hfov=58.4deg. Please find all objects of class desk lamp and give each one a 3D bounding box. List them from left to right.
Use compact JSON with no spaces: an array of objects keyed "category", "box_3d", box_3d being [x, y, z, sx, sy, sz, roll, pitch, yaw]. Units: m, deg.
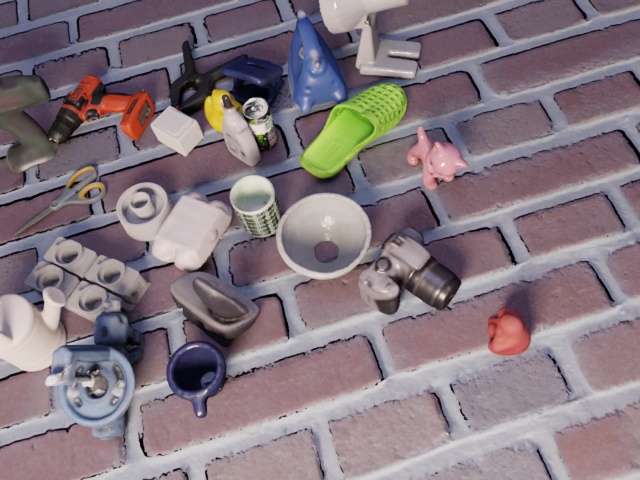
[{"category":"desk lamp","box_3d":[0.106,-0.450,1.169,0.203,0.214,0.118,8,63,10]}]

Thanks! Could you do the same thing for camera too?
[{"category":"camera","box_3d":[0.154,0.063,0.953,0.136,0.101,0.143,36,71,22]}]

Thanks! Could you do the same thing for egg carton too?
[{"category":"egg carton","box_3d":[-0.232,-0.015,1.053,0.107,0.069,0.150,20,66,16]}]

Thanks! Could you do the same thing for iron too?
[{"category":"iron","box_3d":[-0.021,-0.395,1.193,0.118,0.141,0.258,-14,61,-1]}]

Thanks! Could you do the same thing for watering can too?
[{"category":"watering can","box_3d":[-0.499,0.133,0.930,0.100,0.194,0.173,35,71,22]}]

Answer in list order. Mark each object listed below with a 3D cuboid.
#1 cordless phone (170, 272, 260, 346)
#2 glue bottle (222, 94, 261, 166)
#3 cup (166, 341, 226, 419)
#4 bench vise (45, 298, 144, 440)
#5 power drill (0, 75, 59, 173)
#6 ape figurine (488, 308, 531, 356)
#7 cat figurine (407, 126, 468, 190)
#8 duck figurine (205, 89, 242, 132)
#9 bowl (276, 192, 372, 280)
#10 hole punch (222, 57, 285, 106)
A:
[{"category":"cordless phone","box_3d":[-0.184,0.085,0.928,0.147,0.185,0.094,28,68,19]},{"category":"glue bottle","box_3d":[-0.160,-0.215,1.093,0.078,0.173,0.037,38,72,23]},{"category":"cup","box_3d":[-0.183,0.228,0.903,0.091,0.095,0.117,-14,61,-1]},{"category":"bench vise","box_3d":[-0.354,0.183,0.873,0.121,0.220,0.207,-19,61,-4]},{"category":"power drill","box_3d":[-0.628,-0.230,1.130,0.230,0.209,0.075,-27,62,-8]},{"category":"ape figurine","box_3d":[0.297,0.142,0.900,0.076,0.092,0.078,37,72,23]},{"category":"cat figurine","box_3d":[0.214,-0.156,1.054,0.067,0.118,0.127,-26,62,-8]},{"category":"duck figurine","box_3d":[-0.199,-0.276,1.180,0.104,0.086,0.077,35,71,22]},{"category":"bowl","box_3d":[0.009,0.004,1.015,0.167,0.075,0.167,-2,62,5]},{"category":"hole punch","box_3d":[-0.140,-0.348,1.210,0.108,0.091,0.101,20,66,16]}]
